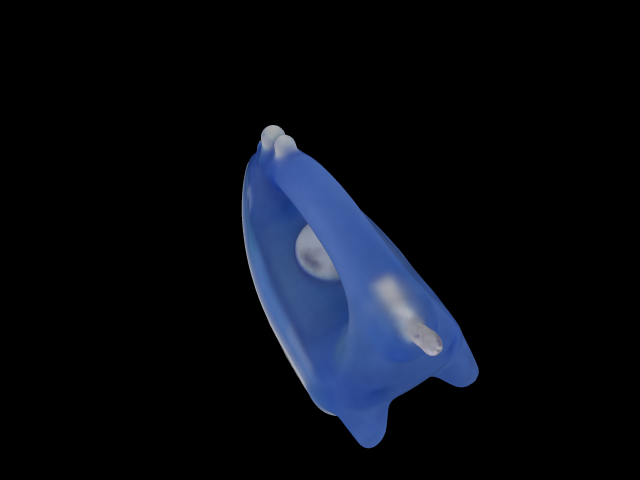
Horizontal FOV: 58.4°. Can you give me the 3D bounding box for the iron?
[{"bbox_3d":[0.004,0.001,0.400,0.119,0.141,0.258,-29,66,-14],"label":"iron"}]
